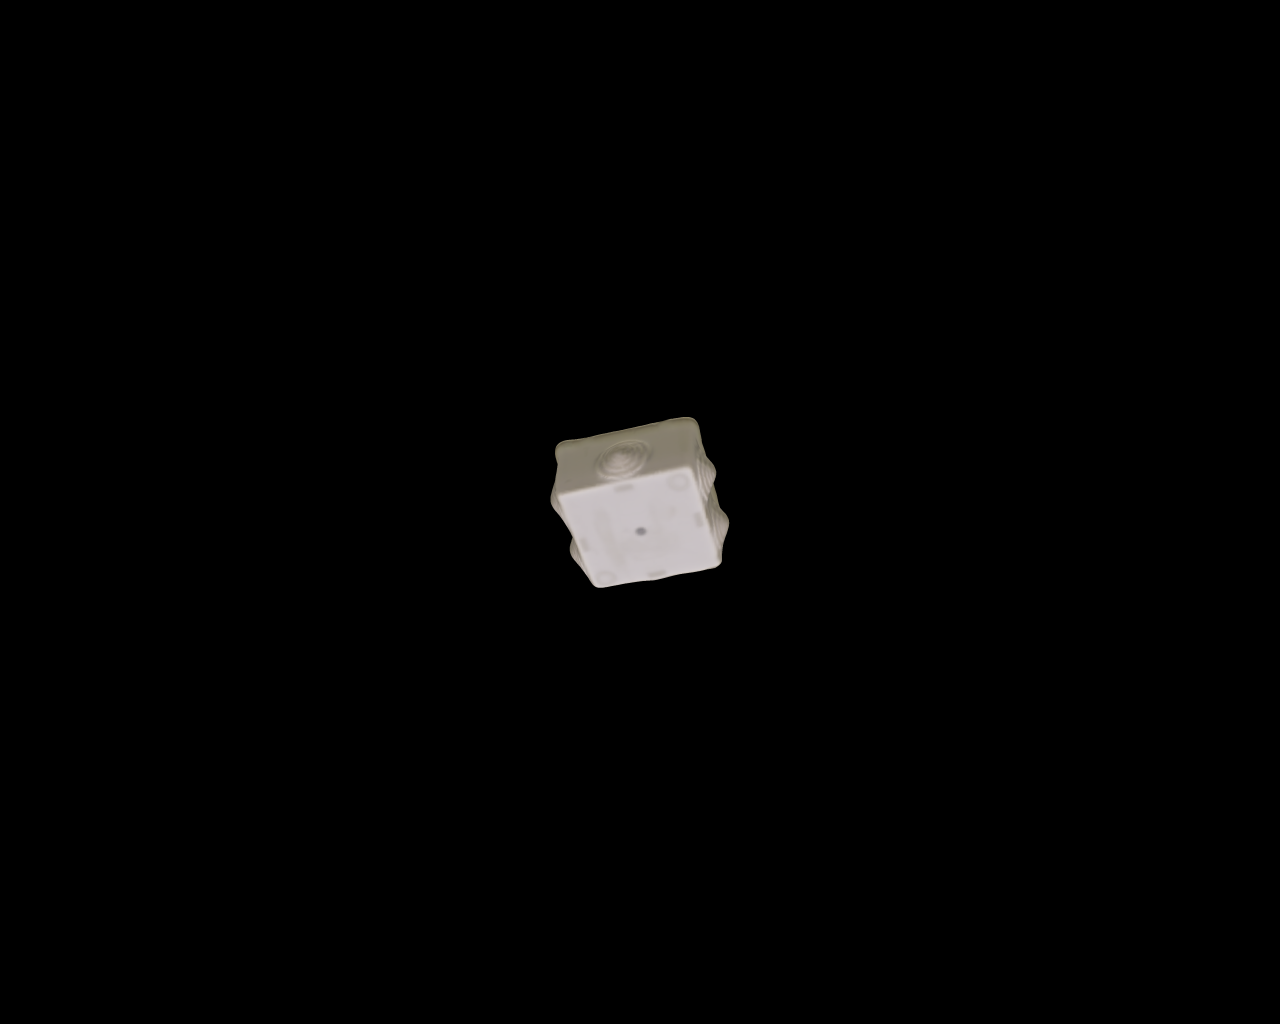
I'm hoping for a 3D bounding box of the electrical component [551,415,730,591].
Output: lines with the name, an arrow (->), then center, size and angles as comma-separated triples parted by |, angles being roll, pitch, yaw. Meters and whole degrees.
electrical component -> 0.001, -0.003, 0.650 | 0.100, 0.099, 0.048 | -11, 39, 9
